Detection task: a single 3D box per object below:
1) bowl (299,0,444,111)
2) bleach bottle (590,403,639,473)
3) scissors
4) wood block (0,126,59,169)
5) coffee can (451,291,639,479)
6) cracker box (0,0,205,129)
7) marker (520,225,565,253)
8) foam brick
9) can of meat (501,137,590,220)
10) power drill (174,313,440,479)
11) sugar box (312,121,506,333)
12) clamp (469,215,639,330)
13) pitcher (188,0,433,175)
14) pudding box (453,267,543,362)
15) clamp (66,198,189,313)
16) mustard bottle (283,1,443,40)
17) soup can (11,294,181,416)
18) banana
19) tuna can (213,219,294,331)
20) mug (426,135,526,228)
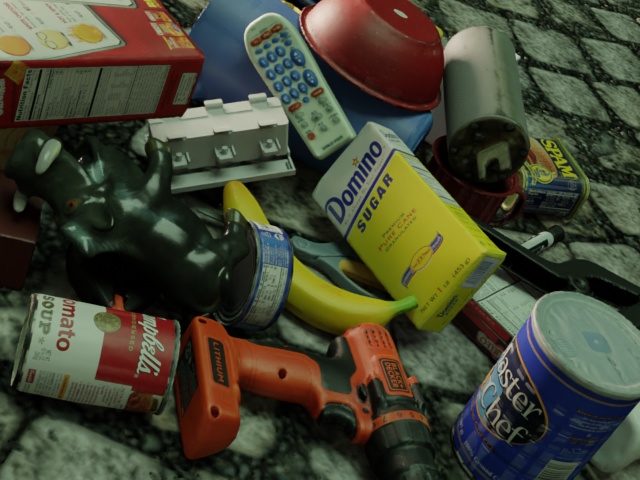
[{"bbox_3d":[0.063,-0.196,1.023,0.162,0.055,0.162,25,33,-17],"label":"bowl"},{"bbox_3d":[0.325,0.141,0.961,0.250,0.068,0.103,0,45,-36],"label":"bleach bottle"},{"bbox_3d":[-0.006,0.001,0.966,0.202,0.016,0.096,29,34,3],"label":"scissors"},{"bbox_3d":[-0.261,-0.140,0.921,0.090,0.090,0.206,21,36,-8],"label":"wood block"},{"bbox_3d":[0.177,0.124,0.820,0.102,0.140,0.103,17,37,-13],"label":"coffee can"},{"bbox_3d":[-0.223,-0.160,0.830,0.213,0.072,0.164,-9,48,-37],"label":"cracker box"},{"bbox_3d":[0.218,0.007,1.096,0.020,0.020,0.120,43,39,22],"label":"marker"},{"bbox_3d":[-0.240,-0.010,0.802,0.053,0.051,0.078,14,37,-18],"label":"foam brick"},{"bbox_3d":[0.233,-0.072,1.174,0.083,0.057,0.102,5,40,-24],"label":"can of meat"},{"bbox_3d":[-0.007,0.127,0.775,0.187,0.057,0.184,11,35,-25],"label":"power drill"},{"bbox_3d":[0.073,-0.014,0.935,0.048,0.093,0.176,12,33,-54],"label":"sugar box"},{"bbox_3d":[0.218,0.044,0.967,0.209,0.036,0.165,4,45,-33],"label":"clamp"},{"bbox_3d":[-0.008,-0.151,1.056,0.243,0.149,0.145,34,16,4],"label":"pitcher"},{"bbox_3d":[0.173,0.059,0.987,0.113,0.039,0.090,-19,56,-42],"label":"pudding box"},{"bbox_3d":[-0.169,-0.001,0.844,0.120,0.039,0.171,21,34,-13],"label":"clamp"},{"bbox_3d":[0.031,-0.226,1.154,0.191,0.096,0.058,26,58,4],"label":"mustard bottle"},{"bbox_3d":[-0.154,0.078,0.733,0.102,0.069,0.068,13,38,-17],"label":"soup can"},{"bbox_3d":[-0.017,0.026,0.899,0.198,0.037,0.069,34,58,11],"label":"banana"},{"bbox_3d":[-0.054,0.028,0.841,0.033,0.086,0.086,12,38,-27],"label":"tuna can"},{"bbox_3d":[0.148,-0.042,1.060,0.117,0.082,0.093,11,39,-21],"label":"mug"}]
